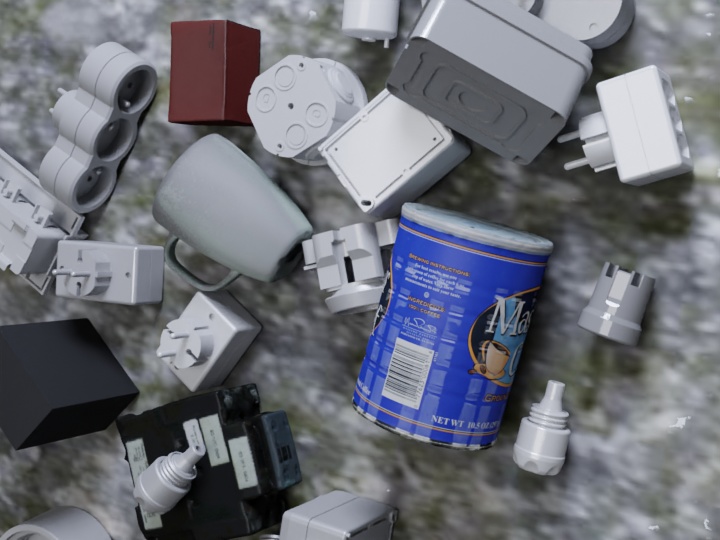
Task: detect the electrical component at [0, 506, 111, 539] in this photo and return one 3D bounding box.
[{"bbox_3d":[-0.265,0.260,0.910,0.108,0.060,0.108,1,92,27],"label":"electrical component"}]

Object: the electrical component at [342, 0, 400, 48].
[{"bbox_3d":[0.009,-0.201,0.774,0.040,0.040,0.078,7,94,26],"label":"electrical component"}]

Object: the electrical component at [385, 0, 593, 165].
[{"bbox_3d":[0.083,-0.129,0.693,0.113,0.078,0.057,28,67,-4],"label":"electrical component"}]

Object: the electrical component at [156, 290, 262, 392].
[{"bbox_3d":[-0.127,0.055,0.827,0.047,0.077,0.065,43,109,19],"label":"electrical component"}]

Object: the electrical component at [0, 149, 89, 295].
[{"bbox_3d":[-0.302,-0.045,0.920,0.121,0.063,0.078,36,106,21],"label":"electrical component"}]

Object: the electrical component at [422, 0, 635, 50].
[{"bbox_3d":[0.104,-0.179,0.708,0.138,0.074,0.052,9,95,26],"label":"electrical component"}]

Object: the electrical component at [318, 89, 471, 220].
[{"bbox_3d":[0.031,-0.088,0.758,0.096,0.061,0.061,-40,74,14],"label":"electrical component"}]

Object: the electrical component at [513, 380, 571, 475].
[{"bbox_3d":[0.126,0.105,0.726,0.035,0.035,0.061,16,96,25],"label":"electrical component"}]

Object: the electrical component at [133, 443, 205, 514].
[{"bbox_3d":[-0.138,0.151,0.795,0.061,0.035,0.035,-45,72,18],"label":"electrical component"}]

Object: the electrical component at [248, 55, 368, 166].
[{"bbox_3d":[-0.039,-0.118,0.794,0.080,0.051,0.080,1,91,27],"label":"electrical component"}]

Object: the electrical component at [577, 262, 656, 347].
[{"bbox_3d":[0.168,0.022,0.701,0.040,0.040,0.046,21,94,25],"label":"electrical component"}]

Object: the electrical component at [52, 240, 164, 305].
[{"bbox_3d":[-0.215,0.002,0.871,0.083,0.076,0.047,5,93,27],"label":"electrical component"}]

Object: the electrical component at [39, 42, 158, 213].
[{"bbox_3d":[-0.228,-0.124,0.887,0.074,0.052,0.138,33,105,22],"label":"electrical component"}]

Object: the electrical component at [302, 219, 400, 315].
[{"bbox_3d":[0.000,0.000,0.774,0.078,0.058,0.057,-13,82,26],"label":"electrical component"}]

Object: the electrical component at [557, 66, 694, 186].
[{"bbox_3d":[0.166,-0.086,0.694,0.077,0.047,0.065,-16,84,26],"label":"electrical component"}]

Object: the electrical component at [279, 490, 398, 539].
[{"bbox_3d":[-0.024,0.200,0.768,0.061,0.096,0.061,12,96,26],"label":"electrical component"}]
